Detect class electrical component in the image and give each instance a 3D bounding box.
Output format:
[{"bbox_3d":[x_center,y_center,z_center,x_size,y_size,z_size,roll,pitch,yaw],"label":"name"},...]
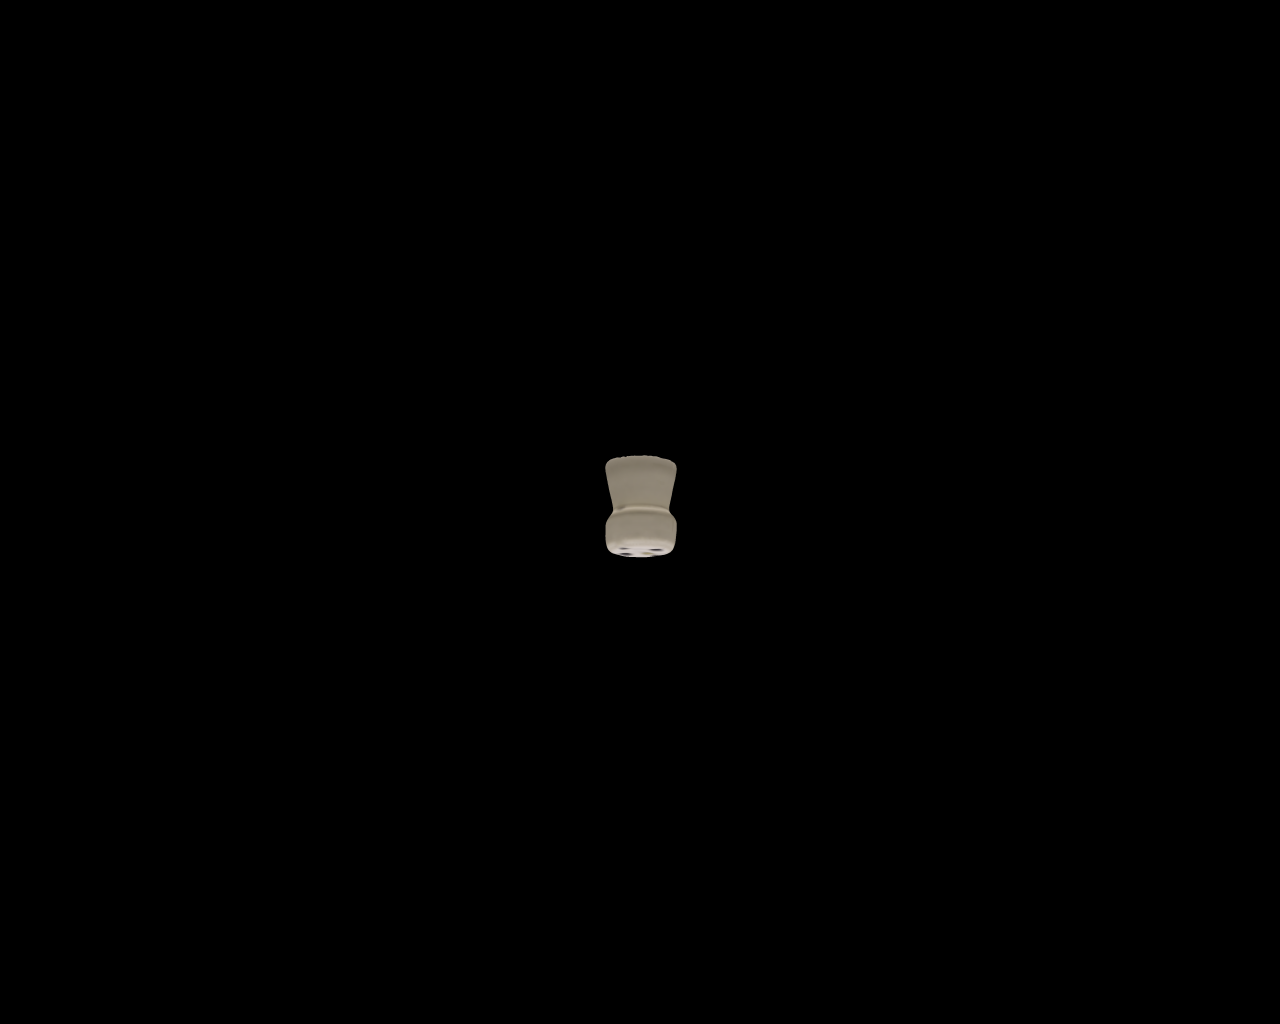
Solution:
[{"bbox_3d":[0.001,-0.003,0.650,0.045,0.055,0.045,0,-14,0],"label":"electrical component"}]
